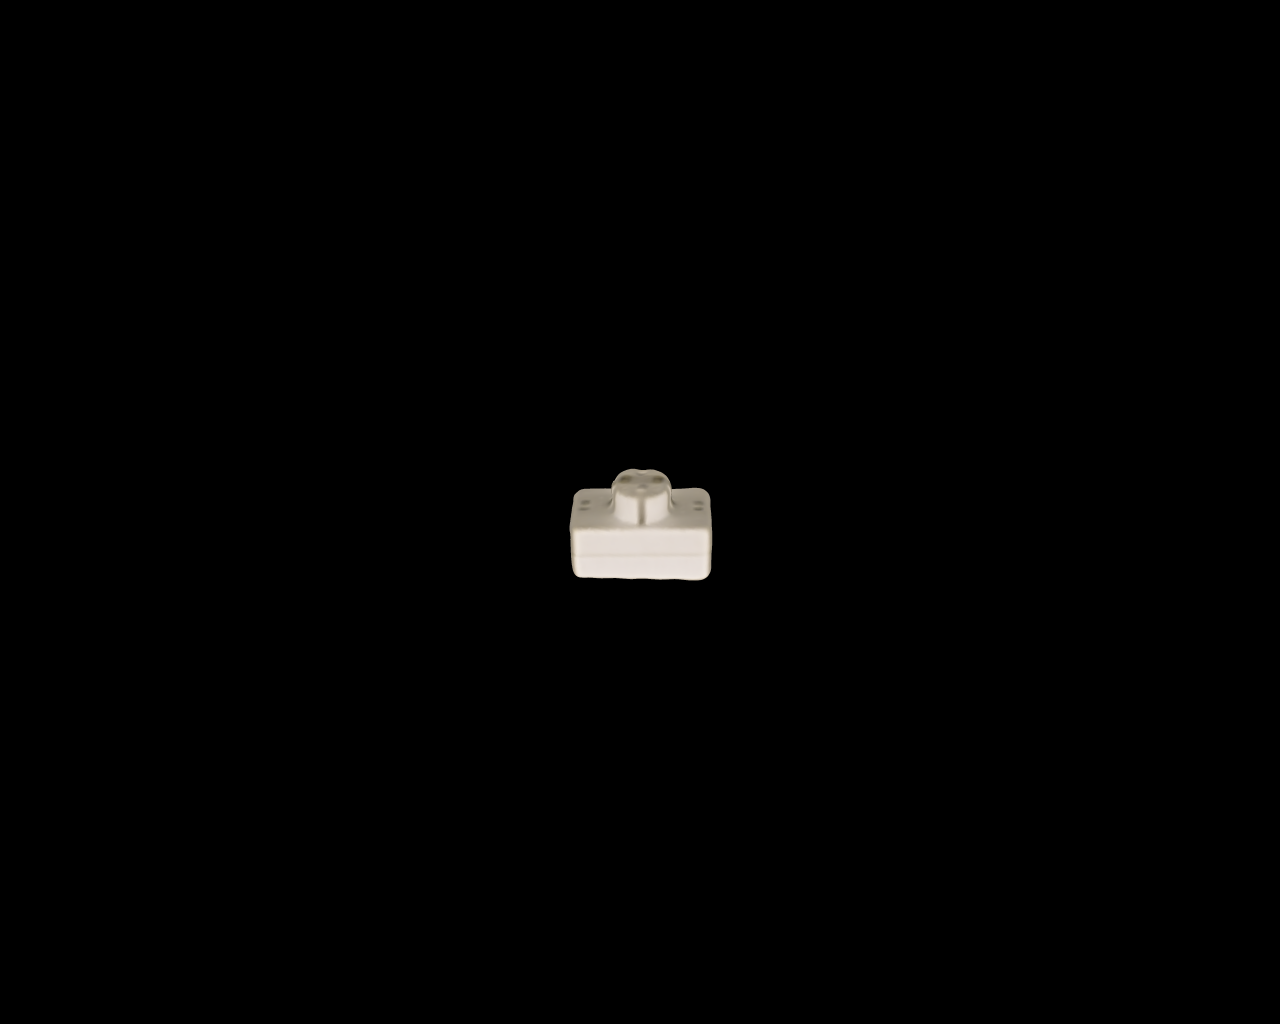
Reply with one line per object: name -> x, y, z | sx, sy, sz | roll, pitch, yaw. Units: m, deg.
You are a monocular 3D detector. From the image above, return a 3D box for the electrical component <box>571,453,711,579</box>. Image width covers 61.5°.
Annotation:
electrical component -> 0.001, -0.003, 0.650 | 0.083, 0.075, 0.047 | 0, 32, 0
